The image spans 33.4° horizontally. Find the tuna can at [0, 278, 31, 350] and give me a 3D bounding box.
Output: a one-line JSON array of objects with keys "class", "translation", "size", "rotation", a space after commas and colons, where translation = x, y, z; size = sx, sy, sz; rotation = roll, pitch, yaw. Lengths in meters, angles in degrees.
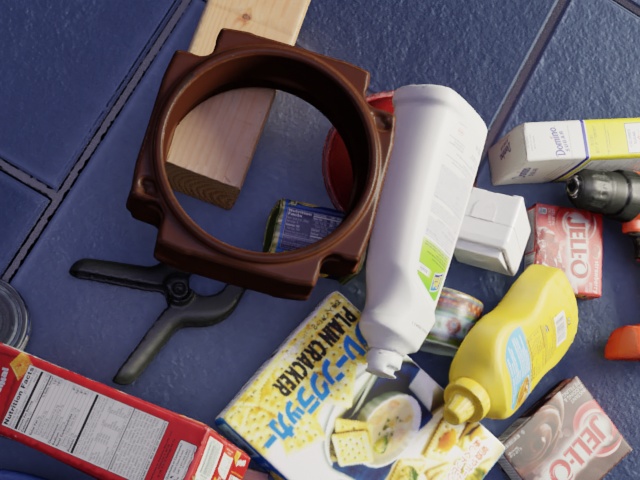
[{"class": "tuna can", "translation": [-0.299, 0.074, 0.939], "size": [0.086, 0.034, 0.086], "rotation": [2, 78, -12]}]

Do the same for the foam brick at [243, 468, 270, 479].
[{"class": "foam brick", "translation": [-0.089, 0.222, 0.944], "size": [0.078, 0.053, 0.051], "rotation": [15, 76, -10]}]

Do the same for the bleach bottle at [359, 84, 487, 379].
[{"class": "bleach bottle", "translation": [0.080, -0.004, 0.944], "size": [0.102, 0.068, 0.251], "rotation": [34, 67, -49]}]

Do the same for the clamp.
[{"class": "clamp", "translation": [-0.133, 0.060, 0.974], "size": [0.171, 0.039, 0.120], "rotation": [-12, 83, -14]}]

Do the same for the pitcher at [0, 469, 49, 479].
[{"class": "pitcher", "translation": [-0.253, 0.311, 0.848], "size": [0.145, 0.149, 0.243], "rotation": [17, 79, -8]}]

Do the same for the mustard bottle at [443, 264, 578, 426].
[{"class": "mustard bottle", "translation": [0.169, 0.107, 0.973], "size": [0.191, 0.058, 0.096], "rotation": [-39, 129, -41]}]

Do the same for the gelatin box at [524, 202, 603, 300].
[{"class": "gelatin box", "translation": [0.244, 0.011, 1.069], "size": [0.073, 0.030, 0.089], "rotation": [8, 78, -10]}]

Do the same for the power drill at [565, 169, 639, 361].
[{"class": "power drill", "translation": [0.318, 0.025, 1.050], "size": [0.184, 0.057, 0.187], "rotation": [7, 80, -28]}]

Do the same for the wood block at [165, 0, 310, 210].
[{"class": "wood block", "translation": [-0.086, -0.145, 0.999], "size": [0.090, 0.090, 0.206], "rotation": [21, 76, -6]}]

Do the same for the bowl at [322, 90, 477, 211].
[{"class": "bowl", "translation": [0.086, -0.076, 1.041], "size": [0.162, 0.055, 0.162], "rotation": [2, 79, -11]}]

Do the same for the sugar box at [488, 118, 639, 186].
[{"class": "sugar box", "translation": [0.266, -0.089, 1.061], "size": [0.176, 0.093, 0.048], "rotation": [-1, 78, -13]}]

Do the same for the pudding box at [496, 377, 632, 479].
[{"class": "pudding box", "translation": [0.229, 0.200, 1.023], "size": [0.113, 0.039, 0.090], "rotation": [-37, 88, -17]}]

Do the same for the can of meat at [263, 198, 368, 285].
[{"class": "can of meat", "translation": [-0.006, 0.001, 0.982], "size": [0.084, 0.102, 0.057], "rotation": [12, 77, -7]}]

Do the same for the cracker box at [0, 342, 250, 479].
[{"class": "cracker box", "translation": [-0.176, 0.154, 0.851], "size": [0.214, 0.164, 0.072], "rotation": [19, 75, 13]}]
